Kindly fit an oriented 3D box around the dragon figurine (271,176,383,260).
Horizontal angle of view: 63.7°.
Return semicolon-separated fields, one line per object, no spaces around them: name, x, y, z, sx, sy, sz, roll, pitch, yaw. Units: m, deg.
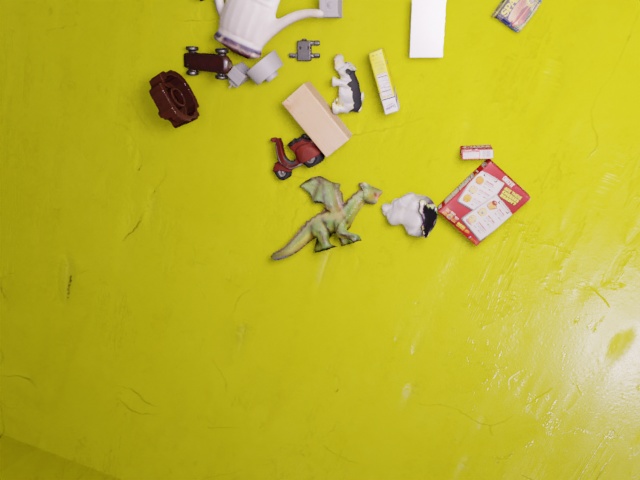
dragon figurine;0.005;-0.083;1.650;0.409;0.122;0.243;-12;90;14

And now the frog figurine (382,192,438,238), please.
frog figurine;0.277;-0.078;1.594;0.160;0.124;0.135;8;127;48

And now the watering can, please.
watering can;-0.169;-0.618;1.455;0.350;0.105;0.221;31;113;16
